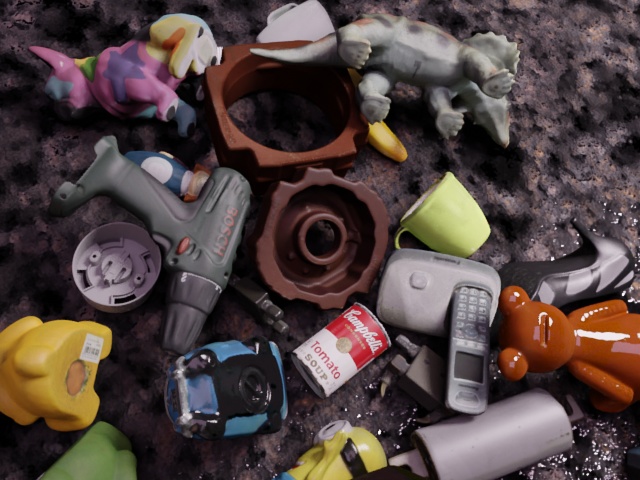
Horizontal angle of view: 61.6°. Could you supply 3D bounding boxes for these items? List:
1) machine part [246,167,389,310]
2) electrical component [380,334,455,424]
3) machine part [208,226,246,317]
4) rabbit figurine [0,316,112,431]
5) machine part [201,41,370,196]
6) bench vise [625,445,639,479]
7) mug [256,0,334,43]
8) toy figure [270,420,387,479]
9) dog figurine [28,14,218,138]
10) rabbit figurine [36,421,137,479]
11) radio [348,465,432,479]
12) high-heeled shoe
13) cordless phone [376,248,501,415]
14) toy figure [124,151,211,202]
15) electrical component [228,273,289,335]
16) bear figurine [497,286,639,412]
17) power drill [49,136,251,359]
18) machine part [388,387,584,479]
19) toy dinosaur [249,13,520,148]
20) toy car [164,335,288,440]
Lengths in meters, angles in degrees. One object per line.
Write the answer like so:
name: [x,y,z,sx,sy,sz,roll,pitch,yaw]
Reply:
machine part: [-0.001,-0.002,0.665,0.179,0.056,0.179,-2,96,-20]
electrical component: [0.121,0.173,0.654,0.102,0.045,0.078,34,40,5]
machine part: [-0.145,0.033,0.681,0.084,0.039,0.139,19,66,-5]
rabbit figurine: [-0.338,0.138,0.571,0.173,0.162,0.122,5,80,14]
machine part: [-0.049,-0.167,0.735,0.201,0.087,0.201,-12,69,-18]
bench vise: [0.486,0.219,0.634,0.241,0.128,0.223,-12,68,-3]
mug: [-0.045,-0.308,0.808,0.107,0.080,0.109,-31,72,-9]
toy figure: [-0.006,0.275,0.577,0.180,0.082,0.089,-42,98,-27]
dog figurine: [-0.270,-0.234,0.729,0.219,0.108,0.191,20,92,6]
rabbit figurine: [-0.200,0.277,0.531,0.170,0.159,0.121,47,60,-4]
radio: [0.056,0.350,0.513,0.131,0.073,0.229,-2,83,-27]
high-heeled shoe: [0.312,0.083,0.713,0.249,0.086,0.145,-47,112,-2]
cordless phone: [0.136,0.109,0.642,0.147,0.088,0.184,12,60,-2]
toy figure: [-0.184,-0.075,0.711,0.154,0.058,0.064,15,105,-2]
electrical component: [-0.078,0.077,0.656,0.094,0.063,0.021,33,64,28]
bear figurine: [0.288,0.128,0.627,0.196,0.131,0.120,5,65,-1]
power drill: [-0.191,-0.009,0.610,0.207,0.086,0.232,29,64,-8]
machine part: [0.196,0.232,0.618,0.243,0.079,0.079,-13,71,-12]
toy dinosaur: [0.117,-0.242,0.726,0.405,0.131,0.192,17,37,-13]
toy car: [-0.114,0.169,0.591,0.103,0.161,0.109,-21,75,32]
